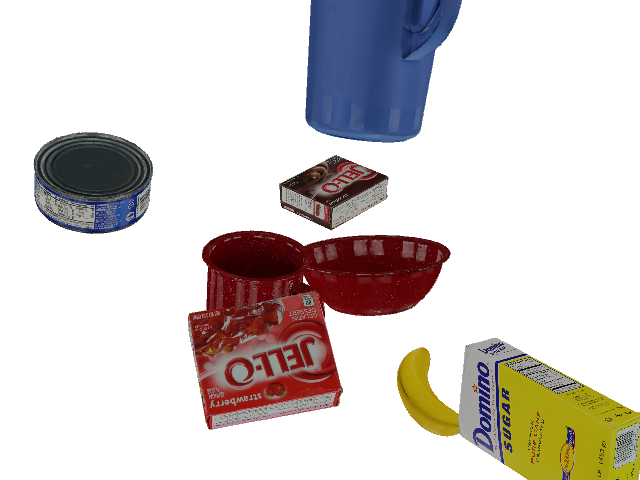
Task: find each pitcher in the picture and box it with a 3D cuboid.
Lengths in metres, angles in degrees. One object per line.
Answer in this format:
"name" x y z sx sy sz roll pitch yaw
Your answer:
"pitcher" 0.057 -0.213 0.948 0.145 0.243 0.149 8 15 7

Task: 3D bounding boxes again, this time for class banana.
"banana" 0.126 0.180 1.262 0.069 0.037 0.198 10 21 -20

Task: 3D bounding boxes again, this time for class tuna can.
"tuna can" -0.168 -0.043 0.789 0.086 0.034 0.086 8 37 -6

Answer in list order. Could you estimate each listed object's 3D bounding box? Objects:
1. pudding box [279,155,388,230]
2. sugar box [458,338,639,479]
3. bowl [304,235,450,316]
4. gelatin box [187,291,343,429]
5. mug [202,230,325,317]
"pudding box" 0.017 -0.062 1.354 0.090 0.039 0.113 24 41 35
"sugar box" 0.190 0.158 0.907 0.048 0.093 0.176 -11 22 -34
"bowl" 0.053 0.038 1.094 0.162 0.055 0.162 -3 13 0
"gelatin box" -0.036 0.077 0.693 0.089 0.073 0.030 -9 -29 -10
"mug" -0.047 0.051 0.919 0.117 0.081 0.093 19 29 26
